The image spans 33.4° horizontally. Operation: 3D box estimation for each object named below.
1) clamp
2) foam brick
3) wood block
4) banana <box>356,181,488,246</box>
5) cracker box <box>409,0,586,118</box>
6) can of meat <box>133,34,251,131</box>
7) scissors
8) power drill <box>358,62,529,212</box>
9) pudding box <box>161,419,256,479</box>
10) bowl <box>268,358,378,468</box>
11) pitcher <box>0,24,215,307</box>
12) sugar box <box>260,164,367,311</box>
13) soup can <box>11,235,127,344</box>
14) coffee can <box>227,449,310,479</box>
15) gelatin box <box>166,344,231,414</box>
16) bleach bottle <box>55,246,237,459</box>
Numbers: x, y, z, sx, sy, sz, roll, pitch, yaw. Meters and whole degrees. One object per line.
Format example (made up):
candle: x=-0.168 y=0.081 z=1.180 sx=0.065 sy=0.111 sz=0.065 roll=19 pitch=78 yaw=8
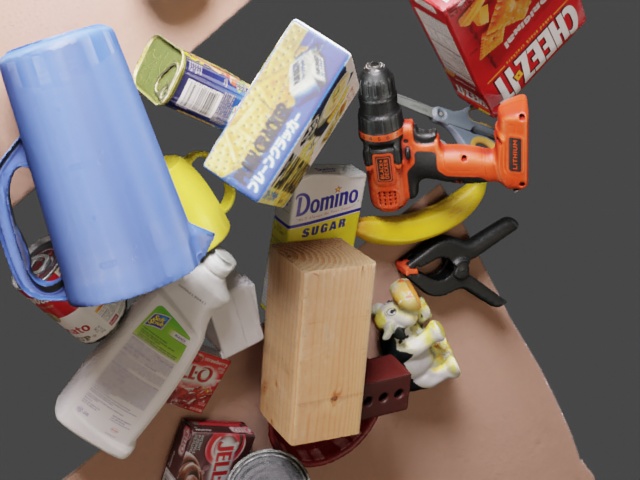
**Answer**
clamp: x=0.176 y=0.040 z=1.351 sx=0.171 sy=0.039 sz=0.120 roll=-11 pitch=106 yaw=-20
foam brick: x=0.063 y=0.176 z=1.274 sx=0.078 sy=0.051 sz=0.053 roll=-10 pitch=118 yaw=-28
wood block: x=-0.005 y=0.111 z=1.183 sx=0.090 sy=0.090 sz=0.206 roll=-5 pitch=111 yaw=-26
banana: x=0.125 y=-0.031 z=1.289 sx=0.197 sy=0.037 sz=0.069 roll=-25 pitch=121 yaw=-17
cracker box: x=0.198 y=-0.257 z=1.163 sx=0.164 sy=0.072 sz=0.213 roll=-46 pitch=145 yaw=-3
can of meat: x=-0.124 y=-0.150 z=1.035 sx=0.083 sy=0.102 sz=0.057 roll=22 pitch=101 yaw=-33
scissors: x=0.146 y=-0.126 z=1.240 sx=0.201 sy=0.016 sz=0.096 roll=0 pitch=74 yaw=-33
power drill: x=0.136 y=-0.118 z=1.186 sx=0.188 sy=0.057 sz=0.184 roll=-1 pitch=127 yaw=11
pudding box: x=-0.138 y=0.272 z=1.280 sx=0.089 sy=0.039 sz=0.113 roll=10 pitch=108 yaw=-35
bowl: x=-0.002 y=0.197 z=1.314 sx=0.161 sy=0.055 sz=0.162 roll=-13 pitch=120 yaw=-25
pitcher: x=-0.215 y=-0.065 z=0.982 sx=0.149 sy=0.145 sz=0.243 roll=-30 pitch=108 yaw=-47
sugar box: x=-0.008 y=0.002 z=1.219 sx=0.093 sy=0.048 sz=0.176 roll=-3 pitch=116 yaw=-30
soup can: x=-0.253 y=0.051 z=1.083 sx=0.068 sy=0.069 sz=0.102 roll=-44 pitch=128 yaw=-5
coffee can: x=-0.054 y=0.327 z=1.289 sx=0.102 sy=0.103 sz=0.140 roll=-32 pitch=149 yaw=-14
gelatin box: x=-0.157 y=0.152 z=1.214 sx=0.089 sy=0.030 sz=0.073 roll=24 pitch=99 yaw=-37
bleach bottle: x=-0.169 y=0.112 z=1.125 sx=0.102 sy=0.068 sz=0.251 roll=36 pitch=106 yaw=-19
